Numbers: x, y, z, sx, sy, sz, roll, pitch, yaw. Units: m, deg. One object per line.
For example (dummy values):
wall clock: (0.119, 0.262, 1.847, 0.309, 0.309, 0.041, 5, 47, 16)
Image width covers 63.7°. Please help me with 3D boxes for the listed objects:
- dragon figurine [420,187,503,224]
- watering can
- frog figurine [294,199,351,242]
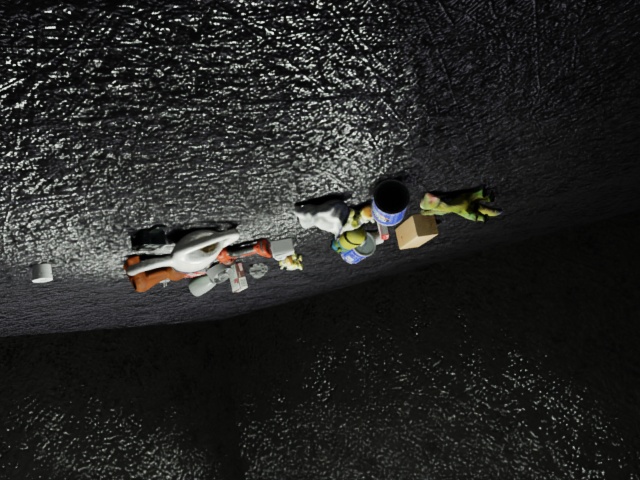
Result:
dragon figurine: (0.477, -0.115, 1.811, 0.242, 0.123, 0.409, 1, 175, 33)
watering can: (-0.410, 0.045, 1.549, 0.350, 0.104, 0.221, -21, 173, -25)
frog figurine: (0.005, -0.077, 1.523, 0.159, 0.123, 0.136, 25, 174, 0)
